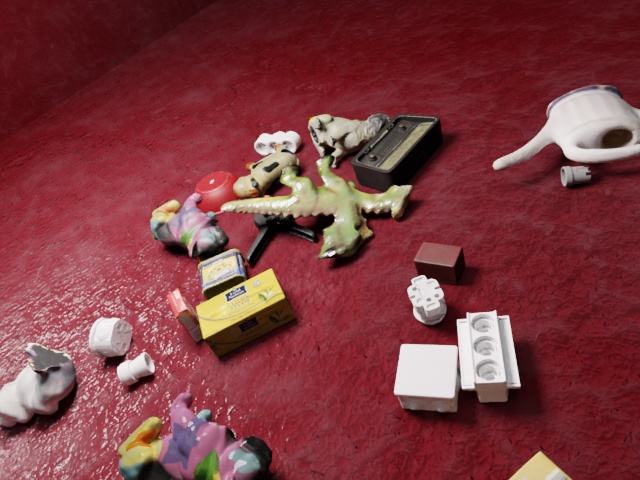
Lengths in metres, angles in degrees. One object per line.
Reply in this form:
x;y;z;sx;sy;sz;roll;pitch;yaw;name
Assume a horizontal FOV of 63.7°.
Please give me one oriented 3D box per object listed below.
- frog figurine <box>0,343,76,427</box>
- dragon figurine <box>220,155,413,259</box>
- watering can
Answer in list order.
-0.557;0.298;1.008;0.138;0.122;0.159;27;94;34;frog figurine
0.003;-0.057;1.125;0.411;0.119;0.248;-19;46;-8;dragon figurine
0.532;-0.230;1.082;0.347;0.101;0.230;-6;40;13;watering can
